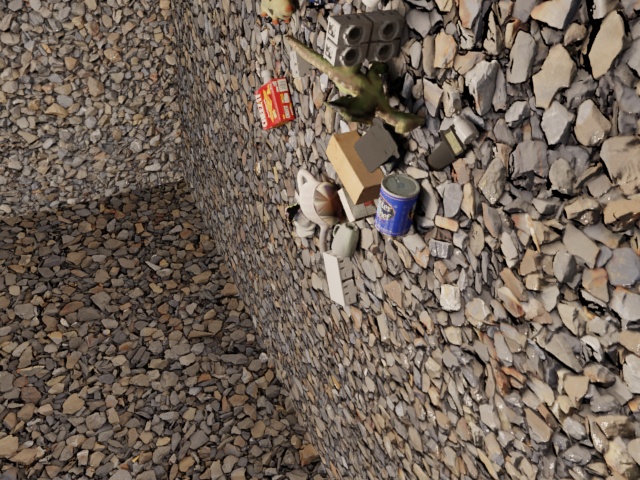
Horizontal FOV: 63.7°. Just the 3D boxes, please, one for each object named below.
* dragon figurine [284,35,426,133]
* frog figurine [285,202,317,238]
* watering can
[{"bbox_3d":[0.073,-0.379,1.287,0.248,0.410,0.119,-74,9,-52],"label":"dragon figurine"},{"bbox_3d":[-0.055,-0.071,2.028,0.157,0.123,0.139,45,174,-34],"label":"frog figurine"},{"bbox_3d":[0.006,-0.093,1.853,0.225,0.105,0.344,11,122,65],"label":"watering can"}]
